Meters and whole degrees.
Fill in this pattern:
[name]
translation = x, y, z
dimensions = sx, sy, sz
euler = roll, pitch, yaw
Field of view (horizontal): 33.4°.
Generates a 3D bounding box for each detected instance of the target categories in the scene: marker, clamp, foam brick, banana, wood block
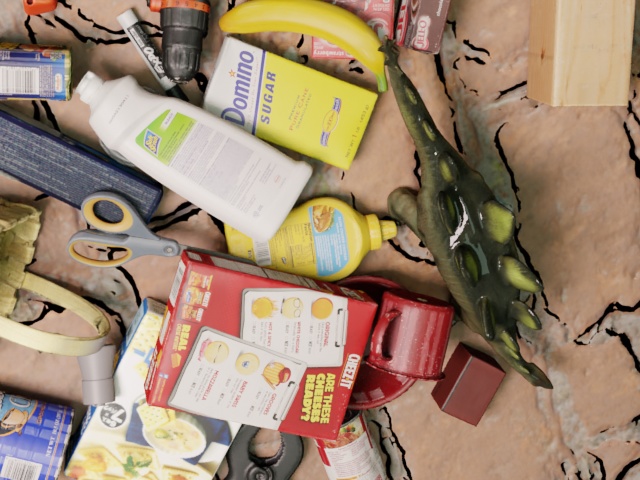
[marker]
translation = -0.178, -0.192, 1.150
dimensions = 0.020, 0.020, 0.121
euler = -32, 106, 0
[clamp]
translation = -0.083, 0.280, 1.273
dimensions = 0.164, 0.036, 0.210
euler = 4, 101, -9
[foam brick]
translation = 0.177, 0.172, 1.279
dimensions = 0.051, 0.053, 0.078
euler = 25, 100, -14
[banana]
translation = -0.010, -0.221, 1.131
dimensions = 0.198, 0.037, 0.070
euler = 23, 107, 6
[wood block]
translation = 0.286, -0.255, 1.169
dimensions = 0.090, 0.091, 0.206
euler = -2, 104, -8

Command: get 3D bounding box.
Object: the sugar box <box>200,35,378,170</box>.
[sugar box]
translation = -0.036, -0.150, 1.169
dimensions = 0.176, 0.048, 0.093
euler = 18, 100, -14

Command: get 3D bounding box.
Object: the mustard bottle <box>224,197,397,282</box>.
[mustard bottle]
translation = -0.008, 0.001, 1.203
dimensions = 0.191, 0.058, 0.096
euler = -9, 94, -6

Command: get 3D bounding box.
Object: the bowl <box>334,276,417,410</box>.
[bowl]
translation = 0.045, 0.113, 1.241
dimensions = 0.162, 0.055, 0.162
euler = -2, 104, -9

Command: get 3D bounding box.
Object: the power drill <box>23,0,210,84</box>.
[power drill]
translation = -0.206, -0.259, 1.097
dimensions = 0.187, 0.057, 0.184
euler = 4, 88, -12

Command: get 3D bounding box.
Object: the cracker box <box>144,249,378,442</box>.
[cracker box]
translation = -0.066, 0.114, 1.151
dimensions = 0.213, 0.072, 0.164
euler = 14, 100, -16

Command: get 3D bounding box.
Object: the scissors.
[scissors]
translation = -0.168, -0.009, 1.135
dimensions = 0.201, 0.016, 0.096
euler = -2, 118, -5

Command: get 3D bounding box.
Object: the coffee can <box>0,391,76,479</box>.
[coffee can]
translation = -0.354, 0.220, 1.182
dimensions = 0.140, 0.103, 0.103
euler = 16, 101, -13

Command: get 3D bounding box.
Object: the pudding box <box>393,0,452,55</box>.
[pudding box]
translation = 0.112, -0.259, 1.141
dimensions = 0.039, 0.090, 0.113
euler = 12, 102, -13

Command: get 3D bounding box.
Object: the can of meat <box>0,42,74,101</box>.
[can of meat]
translation = -0.297, -0.173, 1.095
dimensions = 0.084, 0.102, 0.057
euler = 1, 104, -11

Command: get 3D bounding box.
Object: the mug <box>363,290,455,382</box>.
[mug]
translation = 0.094, 0.102, 1.164
dimensions = 0.117, 0.093, 0.081
euler = 4, 100, -51

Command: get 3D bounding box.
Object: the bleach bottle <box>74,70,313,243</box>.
[bleach bottle]
translation = -0.138, -0.102, 1.119
dimensions = 0.250, 0.068, 0.102
euler = 33, 78, -11

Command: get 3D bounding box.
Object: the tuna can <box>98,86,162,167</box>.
[tuna can]
translation = -0.197, -0.124, 1.156
dimensions = 0.086, 0.034, 0.086
euler = -2, 104, -9

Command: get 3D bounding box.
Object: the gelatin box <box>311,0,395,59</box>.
[gelatin box]
translation = 0.036, -0.233, 1.158
dimensions = 0.089, 0.030, 0.073
euler = 3, 105, 5

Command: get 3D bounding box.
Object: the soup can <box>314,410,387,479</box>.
[soup can]
translation = 0.033, 0.250, 1.268
dimensions = 0.068, 0.068, 0.102
euler = -21, 107, -3
